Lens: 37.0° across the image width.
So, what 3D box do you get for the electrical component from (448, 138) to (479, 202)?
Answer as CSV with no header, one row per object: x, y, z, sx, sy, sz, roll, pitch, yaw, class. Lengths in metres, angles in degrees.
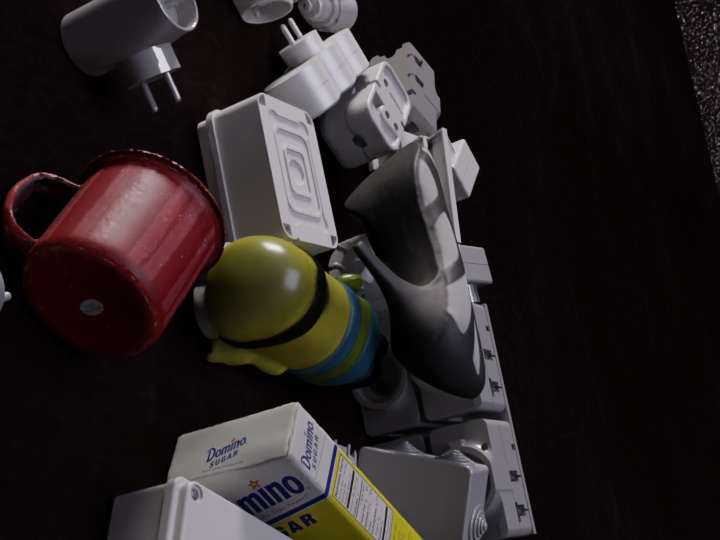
0.083,-0.114,1.118,0.076,0.047,0.065,59,29,-22,electrical component

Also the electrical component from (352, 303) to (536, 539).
0.060,0.126,0.854,0.060,0.105,0.186,18,57,-58,electrical component

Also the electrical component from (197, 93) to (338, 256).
-0.068,-0.062,0.786,0.078,0.057,0.113,12,63,-60,electrical component

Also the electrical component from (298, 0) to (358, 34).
-0.033,-0.239,0.987,0.078,0.040,0.040,-18,89,-63,electrical component

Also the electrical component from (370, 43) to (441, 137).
0.045,-0.172,1.080,0.056,0.050,0.089,41,39,-45,electrical component

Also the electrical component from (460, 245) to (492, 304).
0.095,0.018,1.054,0.083,0.047,0.075,4,70,-62,electrical component

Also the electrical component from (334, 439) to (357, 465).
-0.021,0.148,0.761,0.040,0.040,0.046,52,27,-34,electrical component

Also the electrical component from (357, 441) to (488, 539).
0.043,0.178,0.783,0.048,0.100,0.099,13,84,-64,electrical component

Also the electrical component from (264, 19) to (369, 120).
-0.044,-0.179,0.913,0.073,0.052,0.138,58,29,-16,electrical component

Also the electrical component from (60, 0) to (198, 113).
-0.139,-0.140,0.680,0.079,0.077,0.043,67,26,-9,electrical component

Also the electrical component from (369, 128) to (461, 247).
0.050,-0.066,1.003,0.063,0.079,0.121,15,58,-34,electrical component

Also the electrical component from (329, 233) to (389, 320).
0.000,0.000,0.887,0.077,0.047,0.065,31,46,-50,electrical component

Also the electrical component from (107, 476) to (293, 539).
-0.088,0.185,0.588,0.109,0.056,0.108,44,37,-43,electrical component

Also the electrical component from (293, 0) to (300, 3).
-0.062,-0.265,0.946,0.048,0.048,0.062,57,23,-26,electrical component

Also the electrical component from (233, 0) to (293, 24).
-0.094,-0.248,0.873,0.079,0.043,0.077,2,71,-62,electrical component

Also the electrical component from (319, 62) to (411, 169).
0.002,-0.138,0.967,0.053,0.059,0.095,56,30,-28,electrical component

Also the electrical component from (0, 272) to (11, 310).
-0.197,0.012,0.509,0.079,0.043,0.077,-26,96,-64,electrical component
